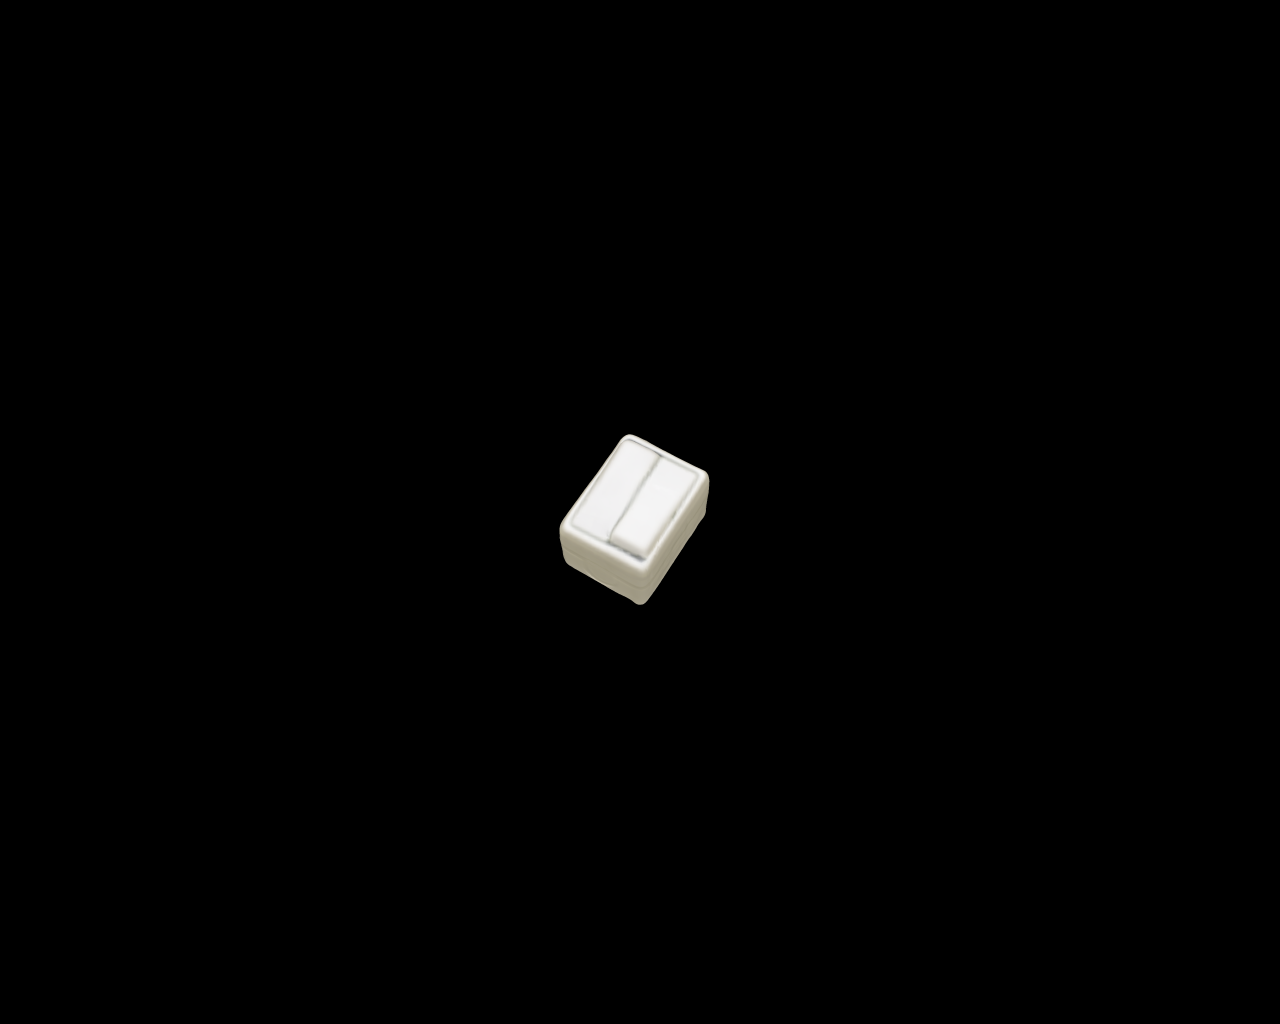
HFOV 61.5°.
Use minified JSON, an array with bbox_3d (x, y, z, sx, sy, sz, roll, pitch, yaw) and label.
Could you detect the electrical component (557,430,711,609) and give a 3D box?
[{"bbox_3d":[0.001,-0.003,0.650,0.062,0.096,0.061,29,-24,14],"label":"electrical component"}]
